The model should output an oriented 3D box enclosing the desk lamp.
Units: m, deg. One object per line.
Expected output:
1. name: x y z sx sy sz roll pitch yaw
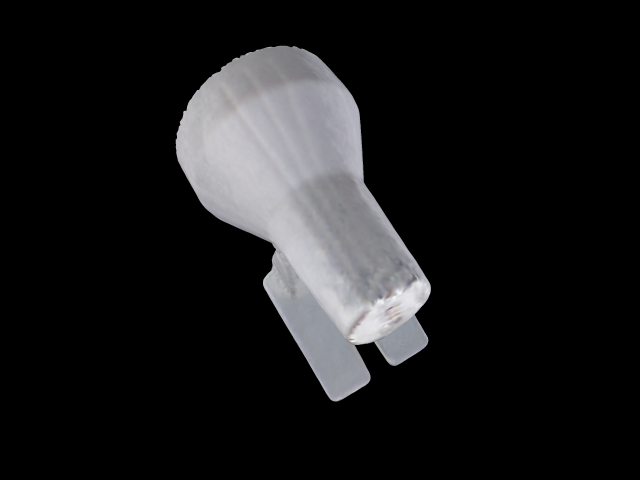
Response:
1. desk lamp: 0.004 0.001 0.400 0.118 0.213 0.203 -31 78 -7
